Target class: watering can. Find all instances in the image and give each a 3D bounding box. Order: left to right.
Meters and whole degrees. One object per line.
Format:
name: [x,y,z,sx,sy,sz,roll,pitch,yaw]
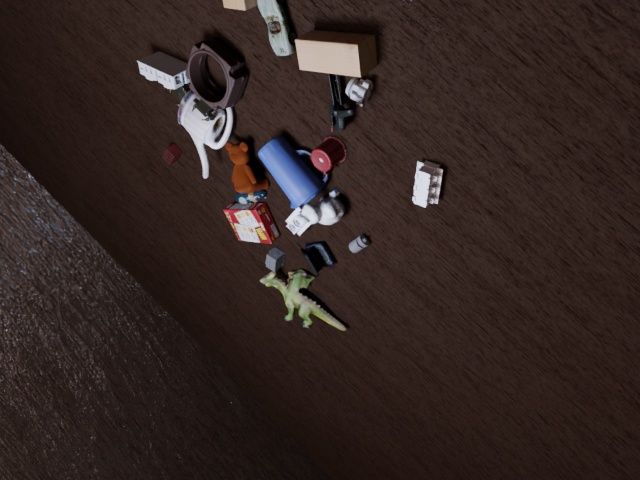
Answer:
watering can: [-0.446,-0.415,1.944,0.225,0.105,0.341,38,123,11]

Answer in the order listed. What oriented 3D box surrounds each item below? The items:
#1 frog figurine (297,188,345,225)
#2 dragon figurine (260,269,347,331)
frog figurine: [0.005,-0.089,1.771,0.137,0.162,0.121,-6,120,46]
dragon figurine: [-0.068,0.238,2.200,0.411,0.125,0.237,14,126,18]
